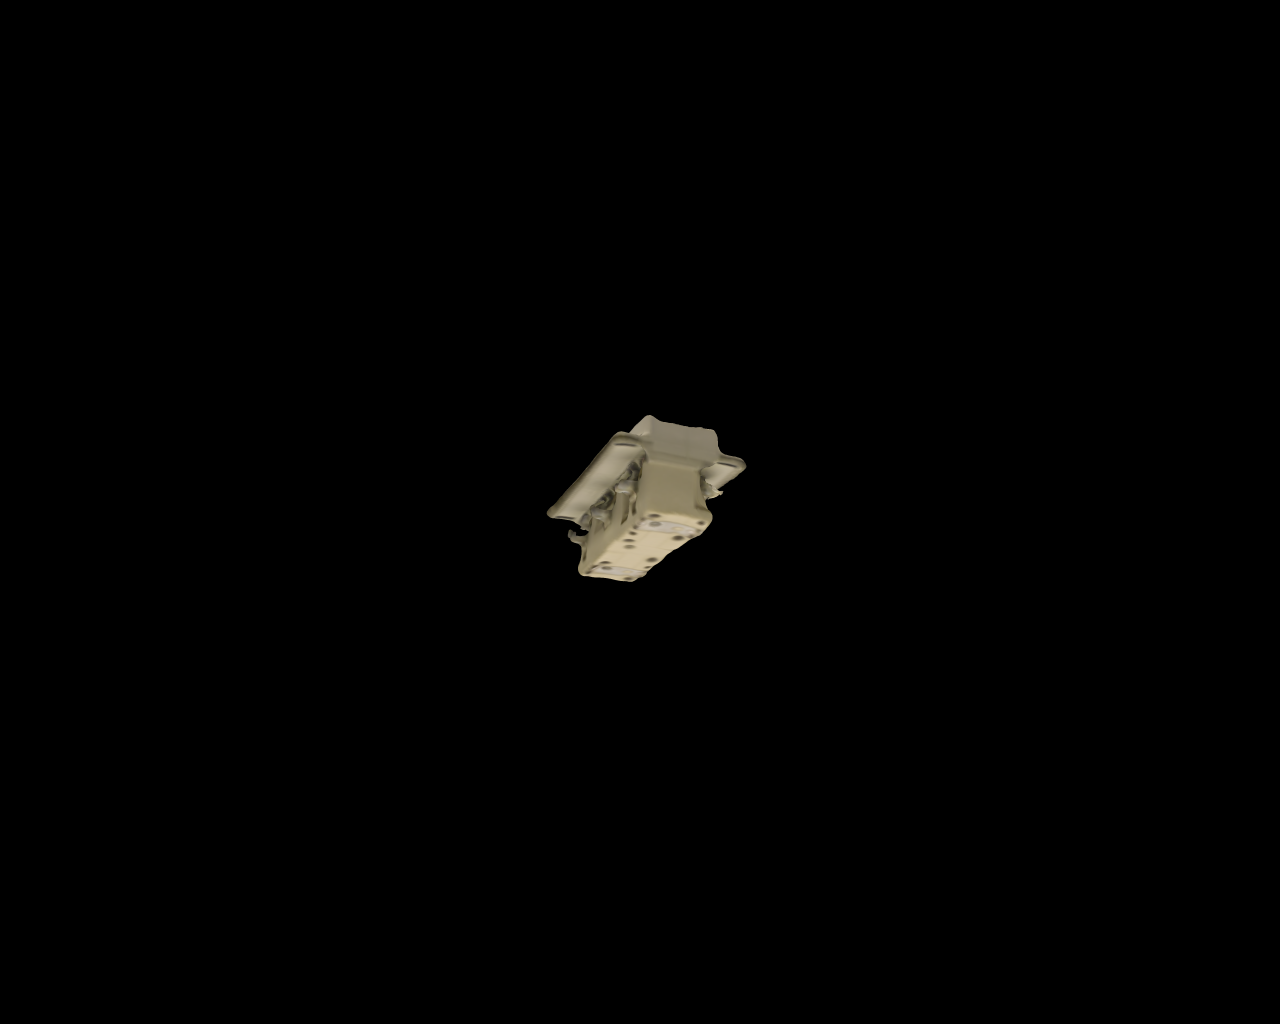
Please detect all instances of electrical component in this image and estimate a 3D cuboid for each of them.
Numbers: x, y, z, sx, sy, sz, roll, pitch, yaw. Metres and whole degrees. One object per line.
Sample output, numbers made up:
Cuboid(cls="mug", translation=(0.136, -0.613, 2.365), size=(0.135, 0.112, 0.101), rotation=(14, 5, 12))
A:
Cuboid(cls="electrical component", translation=(0.001, -0.003, 0.650), size=(0.079, 0.063, 0.121), rotation=(9, -24, -22))
